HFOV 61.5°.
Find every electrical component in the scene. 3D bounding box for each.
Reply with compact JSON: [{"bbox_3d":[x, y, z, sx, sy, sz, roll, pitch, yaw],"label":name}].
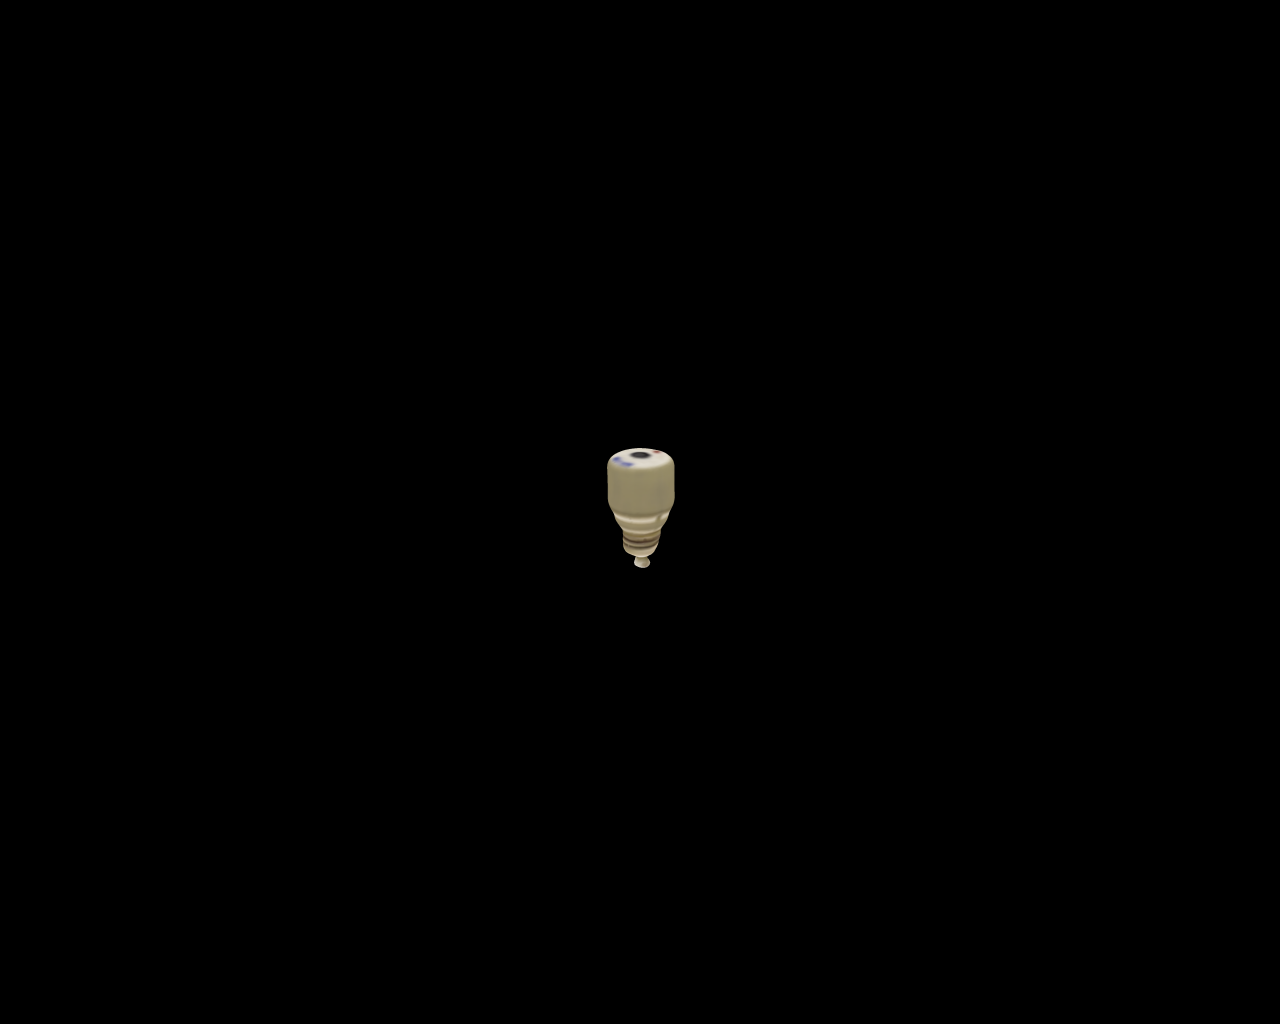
[{"bbox_3d":[0.001,-0.003,0.650,0.040,0.078,0.040,0,22,0],"label":"electrical component"}]
